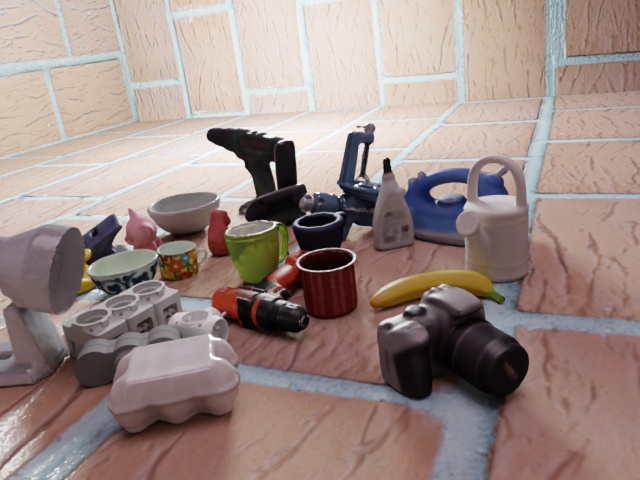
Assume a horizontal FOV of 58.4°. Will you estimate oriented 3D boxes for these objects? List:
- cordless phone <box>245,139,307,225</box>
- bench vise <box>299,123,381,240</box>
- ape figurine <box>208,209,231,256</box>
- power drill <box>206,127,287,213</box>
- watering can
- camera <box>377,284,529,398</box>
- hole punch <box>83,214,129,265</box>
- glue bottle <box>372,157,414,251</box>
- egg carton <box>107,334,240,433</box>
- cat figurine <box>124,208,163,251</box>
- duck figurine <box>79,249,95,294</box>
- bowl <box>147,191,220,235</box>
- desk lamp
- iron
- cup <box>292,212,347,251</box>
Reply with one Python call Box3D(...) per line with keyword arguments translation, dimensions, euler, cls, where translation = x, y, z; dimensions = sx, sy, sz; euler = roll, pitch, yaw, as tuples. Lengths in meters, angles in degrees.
Box3D(translation=(-0.103, -0.125, 1.280), dimensions=(0.148, 0.185, 0.093), euler=(-23, 25, -36), cls="cordless phone")
Box3D(translation=(0.064, -0.113, 1.142), dimensions=(0.208, 0.220, 0.121), euler=(-22, 25, -35), cls="bench vise")
Box3D(translation=(-0.198, -0.020, 1.162), dimensions=(0.076, 0.092, 0.077), euler=(-25, 26, -39), cls="ape figurine")
Box3D(translation=(-0.166, -0.174, 1.398), dimensions=(0.229, 0.208, 0.076), euler=(2, 22, 23), cls="power drill")
Box3D(translation=(0.276, -0.037, 0.901), dimensions=(0.100, 0.194, 0.173), euler=(1, 22, 22), cls="watering can")
Box3D(translation=(0.156, 0.119, 0.656), dimensions=(0.143, 0.101, 0.136), euler=(-16, 22, -24), cls="camera")
Box3D(translation=(-0.453, 0.003, 1.187), dimensions=(0.101, 0.091, 0.108), euler=(-16, 22, -24), cls="hole punch")
Box3D(translation=(0.132, -0.069, 1.068), dimensions=(0.078, 0.173, 0.037), euler=(-10, 21, -9), cls="glue bottle")
Box3D(translation=(-0.170, 0.167, 0.679), dimensions=(0.150, 0.069, 0.107), euler=(-10, 20, -9), cls="egg carton")
Box3D(translation=(-0.361, -0.015, 1.164), dimensions=(0.067, 0.118, 0.127), euler=(-11, 21, -10), cls="cat figurine")
Box3D(translation=(-0.463, 0.053, 1.060), dimensions=(0.077, 0.086, 0.105), euler=(9, 26, 38), cls="duck figurine")
Box3D(translation=(-0.307, -0.055, 1.319), dimensions=(0.167, 0.075, 0.167), euler=(-6, 20, 3), cls="bowl")
Box3D(translation=(-0.413, 0.084, 0.776), dimensions=(0.203, 0.214, 0.118), euler=(-6, 20, 2), cls="desk lamp")
Box3D(translation=(0.245, -0.076, 1.096), dimensions=(0.257, 0.141, 0.119), euler=(6, 24, 32), cls="iron")
Box3D(translation=(0.009, 0.004, 1.025), dimensions=(0.091, 0.095, 0.118), euler=(12, 27, 41), cls="cup")
